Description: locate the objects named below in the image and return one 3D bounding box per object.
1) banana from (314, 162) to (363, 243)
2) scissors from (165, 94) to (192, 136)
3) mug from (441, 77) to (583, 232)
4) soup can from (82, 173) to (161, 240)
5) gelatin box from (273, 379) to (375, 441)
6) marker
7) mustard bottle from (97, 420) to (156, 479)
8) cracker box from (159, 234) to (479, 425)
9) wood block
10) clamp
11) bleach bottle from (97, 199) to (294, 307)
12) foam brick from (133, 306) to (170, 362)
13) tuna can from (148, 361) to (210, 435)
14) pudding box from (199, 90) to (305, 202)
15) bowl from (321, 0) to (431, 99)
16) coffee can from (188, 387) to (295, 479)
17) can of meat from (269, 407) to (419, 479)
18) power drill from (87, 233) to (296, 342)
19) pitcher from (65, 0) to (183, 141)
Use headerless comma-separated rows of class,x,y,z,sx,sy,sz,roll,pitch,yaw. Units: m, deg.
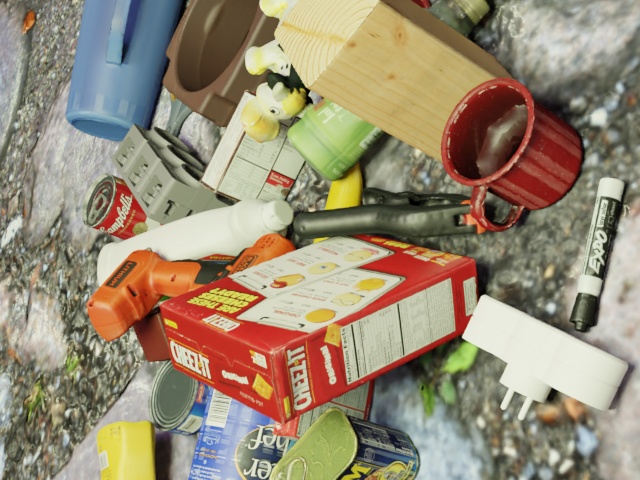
banana,0.001,0.010,1.050,0.070,0.037,0.198,28,94,52
scissors,-0.175,-0.147,1.351,0.096,0.016,0.201,-8,66,48
mug,0.156,-0.063,0.871,0.093,0.081,0.117,7,77,50
soup can,-0.224,-0.031,1.280,0.069,0.102,0.068,-25,54,40
gelatin box,0.004,0.145,0.937,0.030,0.089,0.073,-7,67,47
marker,0.212,0.012,0.819,0.020,0.020,0.121,2,73,50
mustard bottle,-0.197,0.289,1.107,0.096,0.058,0.191,-37,55,57
cracker box,0.002,0.064,0.890,0.164,0.213,0.072,15,120,51
wood block,0.076,-0.143,0.905,0.090,0.205,0.091,-49,42,21
clamp,0.063,-0.021,0.943,0.172,0.120,0.039,3,113,48
bleach bottle,-0.129,0.007,1.150,0.251,0.102,0.068,-23,60,41
foam brick,-0.152,0.091,1.144,0.053,0.078,0.051,-13,101,46
tuna can,-0.146,0.165,1.145,0.086,0.033,0.086,-25,54,40
pudding box,-0.063,-0.090,1.132,0.039,0.089,0.113,31,96,51
bowl,0.039,-0.202,1.100,0.162,0.055,0.162,-25,54,39
coffee can,-0.063,0.192,0.980,0.103,0.102,0.140,-3,69,49
can of meat,0.022,0.196,0.895,0.102,0.083,0.057,-50,41,19
power drill,-0.132,0.062,1.037,0.188,0.057,0.184,-1,33,31
pitcher,-0.261,-0.262,1.415,0.145,0.149,0.243,2,76,37
